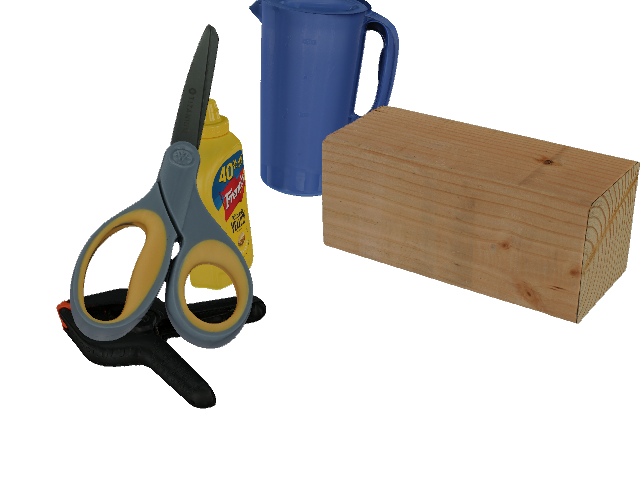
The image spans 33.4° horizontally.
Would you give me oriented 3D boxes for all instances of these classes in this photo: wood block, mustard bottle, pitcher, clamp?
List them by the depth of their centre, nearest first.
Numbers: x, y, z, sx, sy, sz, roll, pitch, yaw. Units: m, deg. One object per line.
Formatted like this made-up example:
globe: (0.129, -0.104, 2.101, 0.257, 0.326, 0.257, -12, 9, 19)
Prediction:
wood block: (0.110, -0.026, 0.771, 0.206, 0.090, 0.090, 17, 33, 31)
clamp: (-0.132, 0.071, 0.881, 0.172, 0.039, 0.120, 18, 38, 22)
mustard bottle: (-0.109, -0.053, 1.104, 0.058, 0.192, 0.096, 6, 26, 21)
pitcher: (-0.004, -0.181, 1.317, 0.144, 0.243, 0.149, -10, 29, -28)

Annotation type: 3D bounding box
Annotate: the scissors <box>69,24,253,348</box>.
scissors: (-0.058, -0.026, 0.552, 0.096, 0.201, 0.016, 26, -33, 0)
